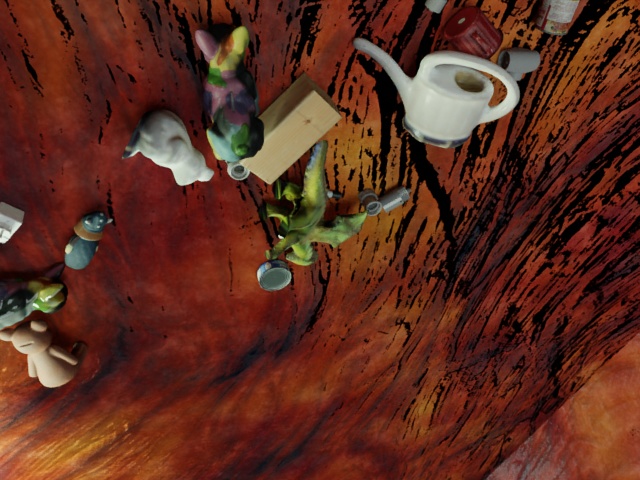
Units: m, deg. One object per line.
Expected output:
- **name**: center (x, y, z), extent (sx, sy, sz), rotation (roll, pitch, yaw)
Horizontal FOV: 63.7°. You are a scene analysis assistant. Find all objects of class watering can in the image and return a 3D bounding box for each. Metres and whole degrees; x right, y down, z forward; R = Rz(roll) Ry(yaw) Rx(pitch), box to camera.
- **watering can**: center (0.225, -0.305, 1.067), extent (0.348, 0.106, 0.219), rotation (15, -32, 3)

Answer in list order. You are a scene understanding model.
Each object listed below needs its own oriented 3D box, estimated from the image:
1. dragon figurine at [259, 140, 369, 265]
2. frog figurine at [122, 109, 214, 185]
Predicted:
- **dragon figurine**: center (0.004, -0.060, 1.197), extent (0.243, 0.125, 0.402), rotation (4, -39, -35)
- **frog figurine**: center (-0.270, -0.172, 0.975), extent (0.159, 0.122, 0.138), rotation (22, 3, -13)
